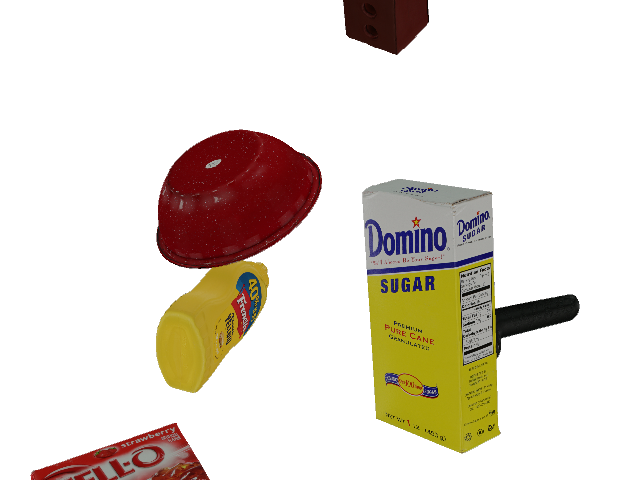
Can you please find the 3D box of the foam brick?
[{"bbox_3d":[0.052,-0.199,0.858,0.053,0.051,0.078,25,-32,25],"label":"foam brick"}]

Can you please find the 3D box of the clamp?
[{"bbox_3d":[0.127,0.076,1.008,0.165,0.036,0.209,19,32,33],"label":"clamp"}]

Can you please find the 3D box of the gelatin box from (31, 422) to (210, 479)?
[{"bbox_3d":[-0.108,0.143,0.590,0.089,0.030,0.073,-16,28,-20],"label":"gelatin box"}]

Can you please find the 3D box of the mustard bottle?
[{"bbox_3d":[-0.104,0.073,1.132,0.058,0.096,0.191,11,29,19],"label":"mustard bottle"}]

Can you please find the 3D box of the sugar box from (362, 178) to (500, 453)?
[{"bbox_3d":[0.076,0.050,0.745,0.048,0.176,0.094,-18,18,-36],"label":"sugar box"}]

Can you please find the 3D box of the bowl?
[{"bbox_3d":[-0.083,-0.049,0.940,0.162,0.055,0.162,-17,36,13],"label":"bowl"}]
